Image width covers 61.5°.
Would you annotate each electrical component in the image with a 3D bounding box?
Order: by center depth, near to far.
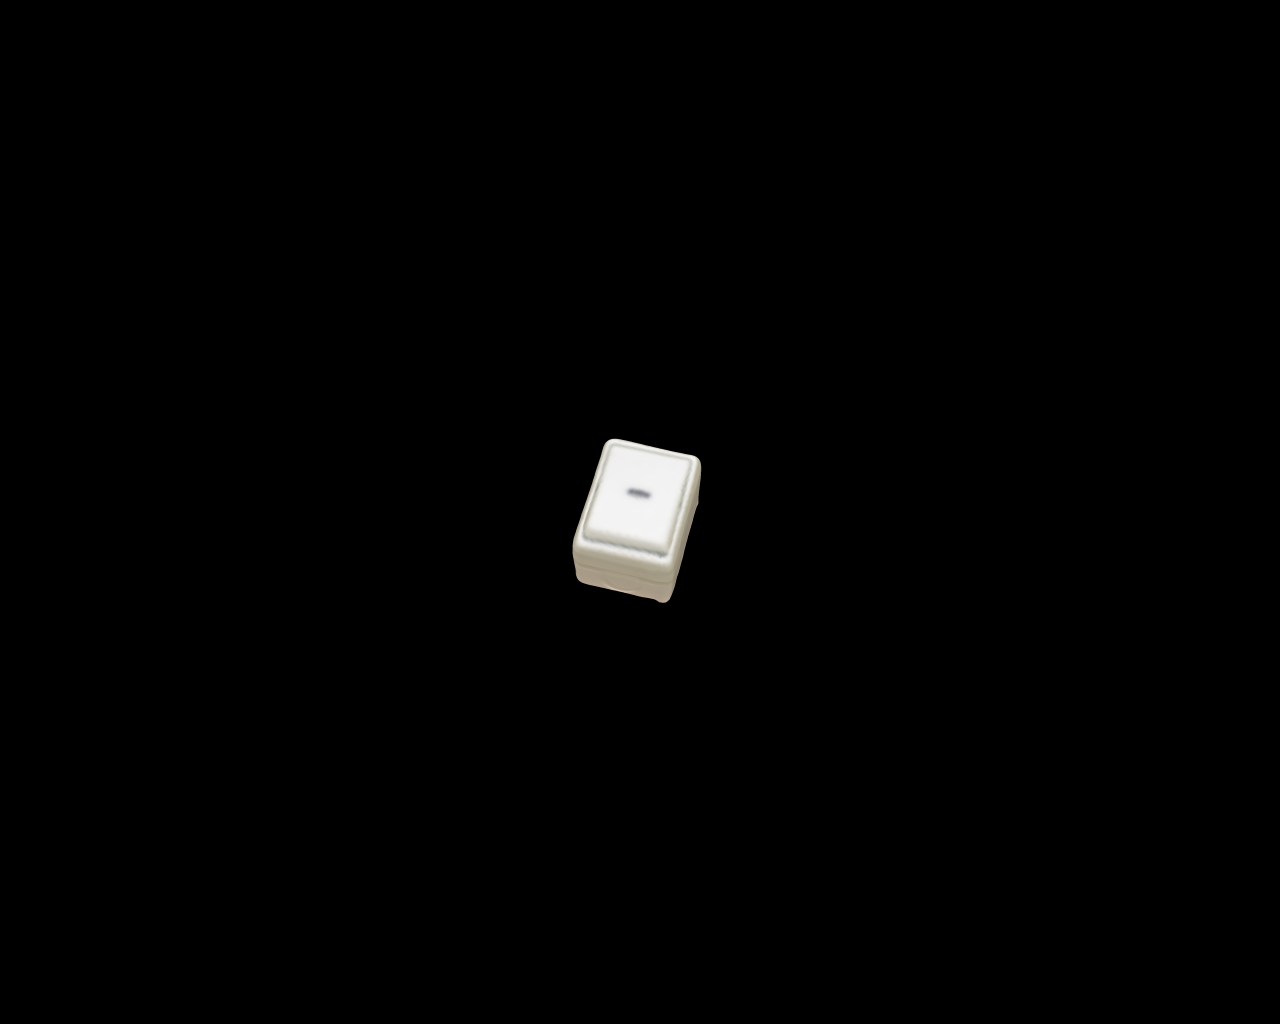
[{"bbox_3d":[0.001,-0.003,0.650,0.062,0.096,0.061,13,-28,7],"label":"electrical component"}]
